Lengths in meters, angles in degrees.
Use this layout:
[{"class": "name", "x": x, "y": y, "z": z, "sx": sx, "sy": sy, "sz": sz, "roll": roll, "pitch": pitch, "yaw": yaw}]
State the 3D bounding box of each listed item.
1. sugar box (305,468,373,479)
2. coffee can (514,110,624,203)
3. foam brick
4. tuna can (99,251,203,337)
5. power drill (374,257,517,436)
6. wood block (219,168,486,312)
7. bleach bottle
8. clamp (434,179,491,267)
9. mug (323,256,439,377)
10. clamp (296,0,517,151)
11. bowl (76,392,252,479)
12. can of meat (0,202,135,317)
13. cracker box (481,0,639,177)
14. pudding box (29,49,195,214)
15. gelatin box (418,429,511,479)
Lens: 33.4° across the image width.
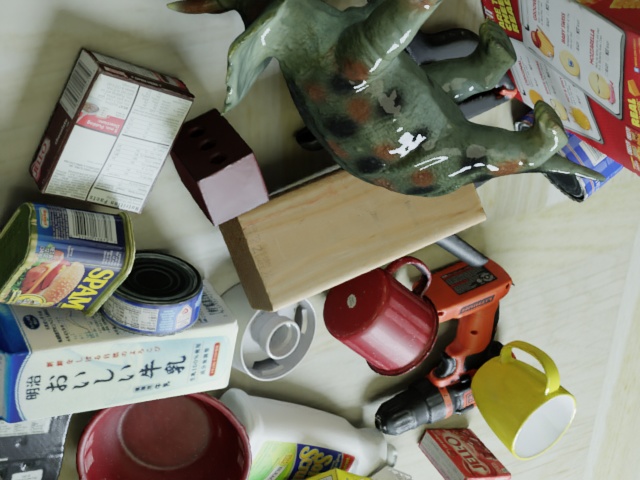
[{"class": "sugar box", "x": -0.034, "y": 0.290, "z": 1.120, "sx": 0.176, "sy": 0.048, "sz": 0.093, "roll": -22, "pitch": 152, "yaw": 21}, {"class": "coffee can", "x": 0.276, "y": -0.119, "z": 1.039, "sx": 0.140, "sy": 0.103, "sz": 0.102, "roll": -39, "pitch": 134, "yaw": -2}, {"class": "foam brick", "x": -0.085, "y": -0.059, "z": 0.867, "sx": 0.053, "sy": 0.078, "sz": 0.051, "roll": -28, "pitch": 134, "yaw": -13}, {"class": "tuna can", "x": -0.142, "y": 0.044, "z": 0.900, "sx": 0.086, "sy": 0.086, "sz": 0.034, "roll": -6, "pitch": 123, "yaw": -30}, {"class": "power drill", "x": 0.138, "y": 0.118, "z": 1.155, "sx": 0.184, "sy": 0.057, "sz": 0.188, "roll": -23, "pitch": 135, "yaw": -22}, {"class": "wood block", "x": 0.026, "y": -0.018, "z": 0.935, "sx": 0.205, "sy": 0.091, "sz": 0.090, "roll": -23, "pitch": 94, "yaw": -16}, {"class": "bleach bottle", "x": -0.009, "y": 0.218, "z": 1.128, "sx": 0.250, "sy": 0.068, "sz": 0.103, "roll": 14, "pitch": 120, "yaw": -41}, {"class": "clamp", "x": 0.108, "y": -0.018, "z": 1.045, "sx": 0.171, "sy": 0.039, "sz": 0.120, "roll": -10, "pitch": 112, "yaw": -20}, {"class": "mug", "x": 0.064, "y": 0.067, "z": 1.050, "sx": 0.081, "sy": 0.093, "sz": 0.117, "roll": 37, "pitch": 92, "yaw": -39}, {"class": "clamp", "x": 0.082, "y": -0.138, "z": 0.945, "sx": 0.209, "sy": 0.036, "sz": 0.165, "roll": 11, "pitch": 116, "yaw": -34}, {"class": "bowl", "x": -0.146, "y": 0.194, "z": 1.005, "sx": 0.162, "sy": 0.055, "sz": 0.162, "roll": -2, "pitch": 113, "yaw": -5}, {"class": "can of meat", "x": -0.206, "y": 0.015, "z": 0.839, "sx": 0.083, "sy": 0.057, "sz": 0.102, "roll": 9, "pitch": 145, "yaw": -34}, {"class": "cracker box", "x": 0.229, "y": -0.164, "z": 0.898, "sx": 0.072, "sy": 0.214, "sz": 0.164, "roll": -34, "pitch": 134, "yaw": -10}, {"class": "pudding box", "x": -0.161, "y": -0.081, "z": 0.830, "sx": 0.089, "sy": 0.039, "sz": 0.114, "roll": 13, "pitch": 117, "yaw": -40}, {"class": "gelatin box", "x": 0.170, "y": 0.259, "z": 1.254, "sx": 0.073, "sy": 0.089, "sz": 0.030, "roll": 6, "pitch": 117, "yaw": -36}]
